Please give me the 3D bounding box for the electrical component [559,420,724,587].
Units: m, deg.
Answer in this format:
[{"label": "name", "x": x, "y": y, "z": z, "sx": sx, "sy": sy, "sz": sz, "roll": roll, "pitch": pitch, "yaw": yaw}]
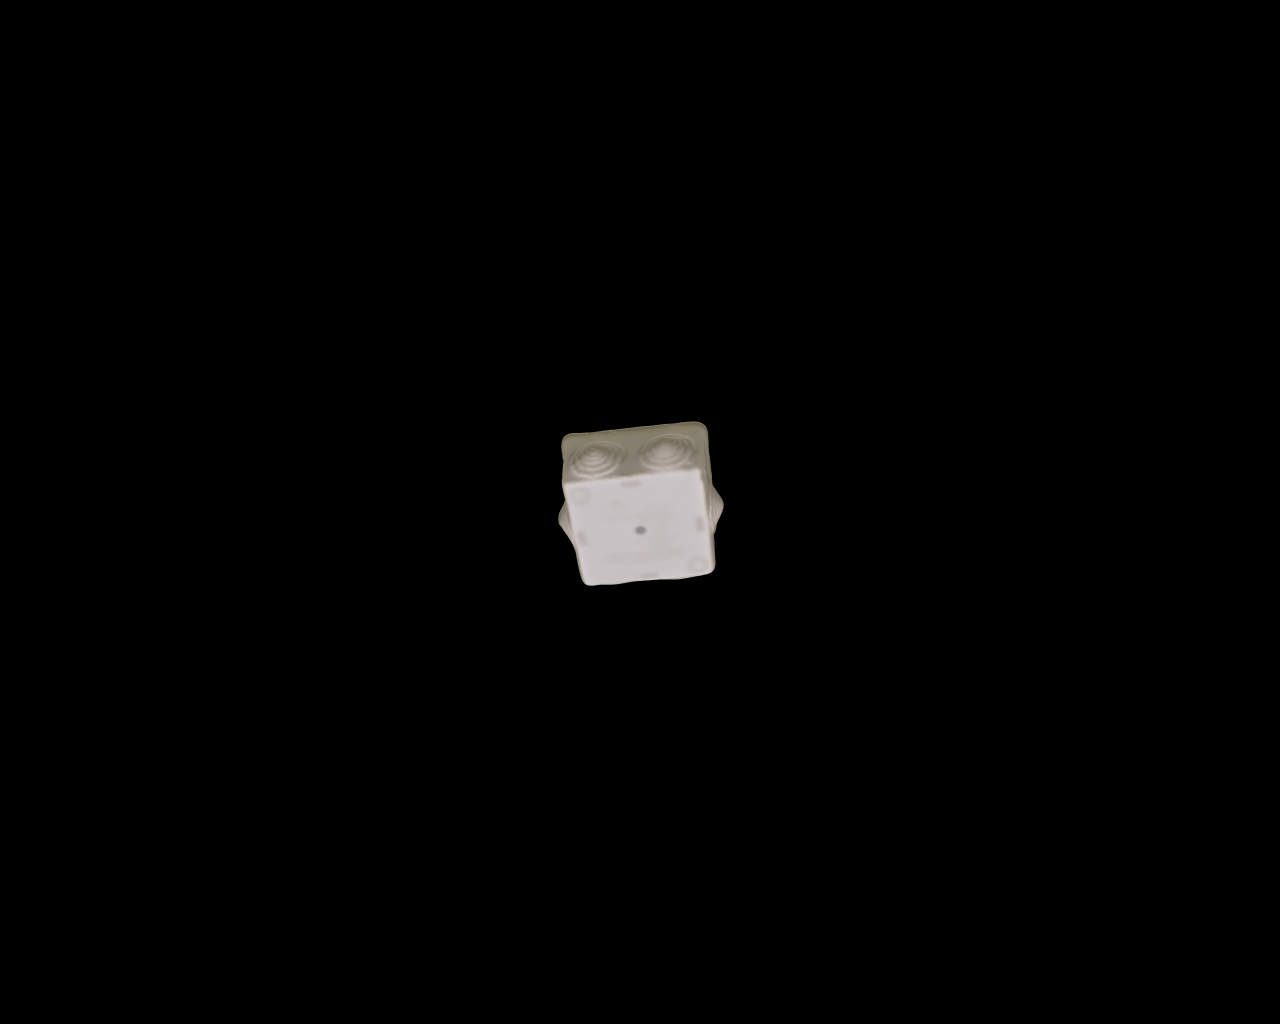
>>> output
[{"label": "electrical component", "x": 0.001, "y": -0.003, "z": 0.650, "sx": 0.100, "sy": 0.099, "sz": 0.048, "roll": -5, "pitch": 37, "yaw": 4}]
